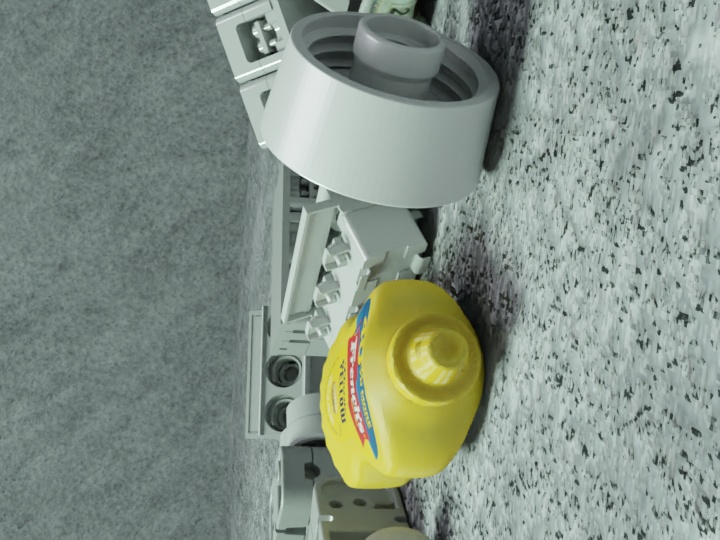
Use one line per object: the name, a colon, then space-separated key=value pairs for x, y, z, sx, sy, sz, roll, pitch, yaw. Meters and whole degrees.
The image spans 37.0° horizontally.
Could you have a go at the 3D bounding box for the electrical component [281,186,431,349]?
electrical component: x=0.000 y=0.000 z=0.659 sx=0.063 sy=0.079 sz=0.121 roll=63 pitch=156 yaw=27

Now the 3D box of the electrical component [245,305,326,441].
electrical component: x=-0.064 y=0.099 z=1.015 sx=0.063 sy=0.079 sz=0.121 roll=55 pitch=-146 yaw=-69

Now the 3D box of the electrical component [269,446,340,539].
electrical component: x=-0.037 y=0.180 z=0.843 sx=0.095 sy=0.059 sz=0.053 roll=105 pitch=165 yaw=-50

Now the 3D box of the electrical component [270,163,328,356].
electrical component: x=-0.040 y=-0.010 z=0.919 sx=0.089 sy=0.062 sz=0.150 roll=115 pitch=156 yaw=-67

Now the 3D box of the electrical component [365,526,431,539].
electrical component: x=0.019 y=0.166 z=0.562 sx=0.062 sy=0.048 sz=0.048 roll=95 pitch=173 yaw=-55

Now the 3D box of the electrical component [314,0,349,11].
electrical component: x=0.001 y=-0.217 z=0.750 sx=0.076 sy=0.066 sz=0.047 roll=-50 pitch=25 yaw=22

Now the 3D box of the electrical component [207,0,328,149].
electrical component: x=-0.060 y=-0.173 z=0.798 sx=0.089 sy=0.062 sz=0.150 roll=-34 pitch=-73 yaw=-61

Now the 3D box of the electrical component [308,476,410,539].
electrical component: x=-0.001 y=0.174 z=0.643 sx=0.095 sy=0.054 sz=0.059 roll=-110 pitch=25 yaw=-68

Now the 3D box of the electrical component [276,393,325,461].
electrical component: x=-0.041 y=0.140 z=0.899 sx=0.138 sy=0.052 sz=0.073 roll=105 pitch=165 yaw=-50

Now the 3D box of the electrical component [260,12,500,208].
electrical component: x=0.012 y=-0.083 z=0.498 sx=0.108 sy=0.108 sz=0.060 roll=-100 pitch=22 yaw=-55
